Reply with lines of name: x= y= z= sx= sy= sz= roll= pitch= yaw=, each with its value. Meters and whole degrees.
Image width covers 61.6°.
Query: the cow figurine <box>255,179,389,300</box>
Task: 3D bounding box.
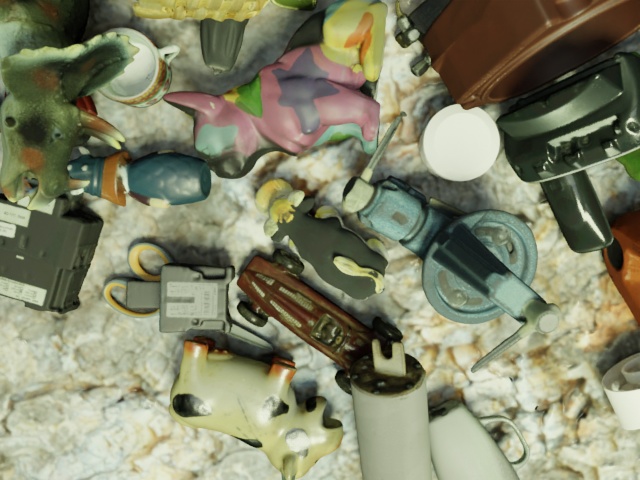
cow figurine: x=-0.003 y=-0.001 z=0.567 sx=0.167 sy=0.098 sz=0.068 roll=36 pitch=99 yaw=-3

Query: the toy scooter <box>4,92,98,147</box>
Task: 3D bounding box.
toy scooter: x=-0.330 y=-0.162 z=0.567 sx=0.184 sy=0.075 sz=0.135 roll=-5 pitch=88 yaw=2

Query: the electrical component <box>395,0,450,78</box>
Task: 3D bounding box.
electrical component: x=0.126 y=-0.237 z=0.580 sx=0.102 sy=0.045 sz=0.078 roll=-35 pitch=92 yaw=2

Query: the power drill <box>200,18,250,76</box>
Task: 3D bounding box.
power drill: x=-0.160 y=-0.308 z=0.557 sx=0.207 sy=0.086 sz=0.232 roll=16 pitch=92 yaw=2

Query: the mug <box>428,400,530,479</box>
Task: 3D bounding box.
mug: x=0.168 y=0.229 z=0.592 sx=0.109 sy=0.081 sz=0.107 roll=-30 pitch=84 yaw=5

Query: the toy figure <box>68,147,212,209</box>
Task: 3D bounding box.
toy figure: x=-0.198 y=-0.065 z=0.581 sx=0.155 sy=0.064 sz=0.057 roll=2 pitch=131 yaw=4

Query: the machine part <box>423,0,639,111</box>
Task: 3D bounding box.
machine part: x=0.215 y=-0.207 z=0.488 sx=0.201 sy=0.201 sz=0.087 roll=-23 pitch=86 yaw=-22

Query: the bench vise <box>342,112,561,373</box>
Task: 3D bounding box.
bench vise: x=0.130 y=0.011 z=0.506 sx=0.223 sy=0.241 sz=0.129 roll=40 pitch=97 yaw=-22

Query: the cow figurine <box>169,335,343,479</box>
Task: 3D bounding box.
cow figurine: x=-0.068 y=0.188 z=0.585 sx=0.195 sy=0.085 sz=0.127 roll=18 pitch=87 yaw=-4

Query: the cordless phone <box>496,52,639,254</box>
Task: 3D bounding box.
cordless phone: x=0.276 y=-0.075 z=0.541 sx=0.089 sy=0.147 sz=0.184 roll=-34 pitch=99 yaw=-41

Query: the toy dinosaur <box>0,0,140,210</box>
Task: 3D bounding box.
toy dinosaur: x=-0.285 y=-0.228 z=0.506 sx=0.192 sy=0.131 sz=0.405 roll=-2 pitch=57 yaw=-28

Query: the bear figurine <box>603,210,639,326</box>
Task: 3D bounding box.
bear figurine: x=0.414 y=0.012 z=0.562 sx=0.196 sy=0.132 sz=0.120 roll=-6 pitch=122 yaw=3

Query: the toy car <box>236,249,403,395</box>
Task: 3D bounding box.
toy car: x=-0.001 y=0.091 z=0.596 sx=0.202 sy=0.053 sz=0.089 roll=36 pitch=95 yaw=-4

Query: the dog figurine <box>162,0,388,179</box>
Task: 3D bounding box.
dog figurine: x=-0.043 y=-0.157 z=0.555 sx=0.219 sy=0.108 sz=0.191 roll=3 pitch=94 yaw=2

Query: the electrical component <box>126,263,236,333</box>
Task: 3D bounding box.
electrical component: x=-0.152 y=0.060 z=0.577 sx=0.119 sy=0.048 sz=0.074 roll=5 pitch=90 yaw=-5

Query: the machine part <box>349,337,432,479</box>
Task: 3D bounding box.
machine part: x=0.076 y=0.206 z=0.566 sx=0.079 sy=0.079 sz=0.242 roll=-8 pitch=114 yaw=0

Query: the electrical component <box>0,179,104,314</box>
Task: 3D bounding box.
electrical component: x=-0.307 y=0.002 z=0.584 sx=0.115 sy=0.058 sz=0.134 roll=18 pitch=93 yaw=-4

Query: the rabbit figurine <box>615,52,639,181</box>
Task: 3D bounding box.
rabbit figurine: x=0.395 y=-0.134 z=0.558 sx=0.170 sy=0.121 sz=0.159 roll=-17 pitch=95 yaw=-15
